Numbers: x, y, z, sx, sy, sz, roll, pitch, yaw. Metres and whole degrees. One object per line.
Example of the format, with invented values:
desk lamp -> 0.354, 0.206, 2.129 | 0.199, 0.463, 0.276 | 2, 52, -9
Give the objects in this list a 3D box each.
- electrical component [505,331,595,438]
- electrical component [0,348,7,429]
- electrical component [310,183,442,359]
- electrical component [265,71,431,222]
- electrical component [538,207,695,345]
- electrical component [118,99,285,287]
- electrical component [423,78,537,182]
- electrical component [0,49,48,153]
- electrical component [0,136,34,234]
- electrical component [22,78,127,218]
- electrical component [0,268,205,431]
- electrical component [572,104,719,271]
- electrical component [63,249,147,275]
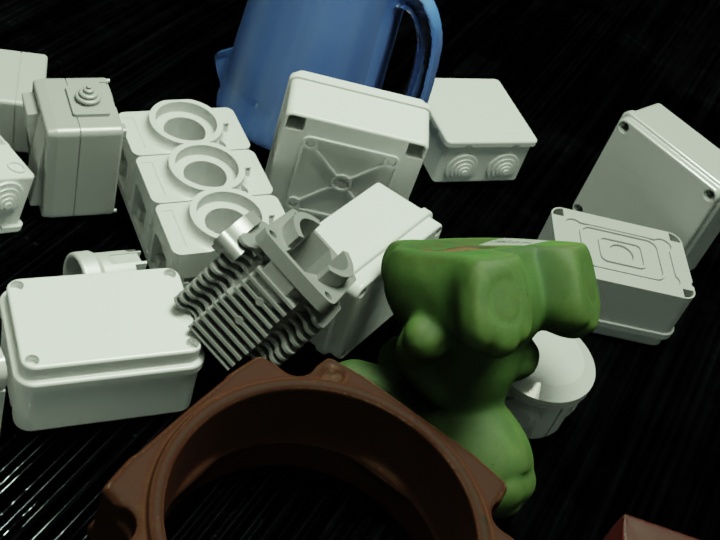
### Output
electrical component -> 0.117, 0.072, 0.745 | 0.080, 0.051, 0.080 | 11, 43, -10
electrical component -> -0.249, 0.045, 0.615 | 0.057, 0.078, 0.113 | -10, 50, -33
electrical component -> 0.000, 0.000, 0.756 | 0.057, 0.078, 0.113 | 34, 44, 19
electrical component -> -0.012, -0.084, 0.815 | 0.109, 0.108, 0.056 | 12, 46, -8
electrical component -> 0.192, 0.006, 0.836 | 0.113, 0.057, 0.078 | 12, 43, -9
electrical component -> -0.115, -0.052, 0.777 | 0.089, 0.061, 0.150 | -7, 49, -27
electrical component -> 0.092, -0.121, 0.936 | 0.100, 0.048, 0.099 | -4, 47, -24
electrical component -> -0.241, -0.126, 0.817 | 0.077, 0.047, 0.065 | 4, 45, -16
electrical component -> -0.281, -0.067, 0.725 | 0.100, 0.048, 0.100 | 45, 32, 25
electrical component -> -0.204, -0.091, 0.759 | 0.061, 0.096, 0.061 | -6, 49, -25
electrical component -> -0.160, 0.046, 0.663 | 0.113, 0.057, 0.078 | -5, 48, -25
electrical component -> 0.248, -0.062, 0.890 | 0.056, 0.108, 0.108 | -22, 56, -39
electrical component -> -0.169, 0.006, 0.716 | 0.046, 0.040, 0.040 | -9, 49, -36
